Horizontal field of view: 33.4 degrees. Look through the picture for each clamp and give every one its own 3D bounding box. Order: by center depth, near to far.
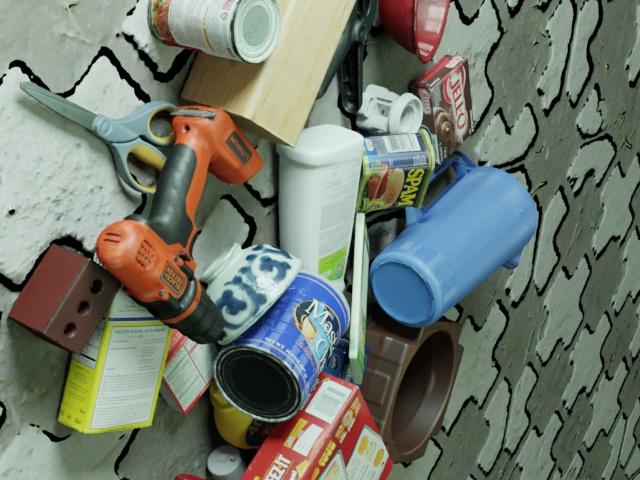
[{"bbox_3d":[0.033,-0.220,1.168,0.120,0.039,0.171,25,83,-71],"label":"clamp"}]

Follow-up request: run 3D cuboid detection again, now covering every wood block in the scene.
[{"bbox_3d":[-0.040,-0.206,1.023,0.090,0.091,0.206,27,85,-55],"label":"wood block"}]

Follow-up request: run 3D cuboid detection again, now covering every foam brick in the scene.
[{"bbox_3d":[-0.223,0.052,0.933,0.078,0.051,0.053,-61,145,-13],"label":"foam brick"}]

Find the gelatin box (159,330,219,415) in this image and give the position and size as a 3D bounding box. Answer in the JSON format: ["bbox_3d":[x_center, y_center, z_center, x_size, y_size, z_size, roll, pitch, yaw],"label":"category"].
[{"bbox_3d":[-0.141,0.127,1.106,0.073,0.030,0.089,-52,145,-25],"label":"gelatin box"}]

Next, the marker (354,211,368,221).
[{"bbox_3d":[0.044,-0.034,1.293,0.120,0.020,0.020,-36,133,-40],"label":"marker"}]

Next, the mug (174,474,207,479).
[{"bbox_3d":[-0.124,0.307,1.152,0.093,0.117,0.081,25,81,-39],"label":"mug"}]

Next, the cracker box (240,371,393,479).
[{"bbox_3d":[-0.001,0.270,1.217,0.164,0.072,0.213,-56,149,-24],"label":"cracker box"}]

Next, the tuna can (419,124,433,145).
[{"bbox_3d":[0.104,-0.107,1.328,0.085,0.034,0.086,-30,129,-44],"label":"tuna can"}]

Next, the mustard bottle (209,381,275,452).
[{"bbox_3d":[-0.069,0.193,1.217,0.096,0.058,0.191,-61,145,-8],"label":"mustard bottle"}]

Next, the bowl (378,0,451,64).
[{"bbox_3d":[0.105,-0.282,1.198,0.162,0.055,0.162,12,90,-73],"label":"bowl"}]

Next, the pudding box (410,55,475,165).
[{"bbox_3d":[0.158,-0.168,1.368,0.089,0.039,0.113,-42,138,-35],"label":"pudding box"}]

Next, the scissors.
[{"bbox_3d":[-0.179,-0.112,0.942,0.096,0.016,0.201,-60,145,-17],"label":"scissors"}]

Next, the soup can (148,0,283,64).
[{"bbox_3d":[-0.092,-0.197,0.943,0.068,0.102,0.068,-29,128,-46],"label":"soup can"}]

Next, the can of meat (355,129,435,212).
[{"bbox_3d":[0.078,-0.078,1.236,0.083,0.057,0.102,-6,146,-14],"label":"can of meat"}]

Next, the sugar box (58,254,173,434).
[{"bbox_3d":[-0.186,0.092,1.013,0.093,0.048,0.176,5,99,-56],"label":"sugar box"}]

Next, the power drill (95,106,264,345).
[{"bbox_3d":[-0.115,-0.014,0.984,0.184,0.057,0.187,54,49,-52],"label":"power drill"}]

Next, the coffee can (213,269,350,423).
[{"bbox_3d":[-0.039,0.111,1.145,0.140,0.103,0.103,-55,147,-49],"label":"coffee can"}]

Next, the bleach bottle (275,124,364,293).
[{"bbox_3d":[-0.008,0.001,1.203,0.102,0.068,0.251,-22,127,-44],"label":"bleach bottle"}]

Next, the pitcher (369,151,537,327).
[{"bbox_3d":[0.164,0.001,1.381,0.242,0.149,0.145,-37,150,-43],"label":"pitcher"}]
